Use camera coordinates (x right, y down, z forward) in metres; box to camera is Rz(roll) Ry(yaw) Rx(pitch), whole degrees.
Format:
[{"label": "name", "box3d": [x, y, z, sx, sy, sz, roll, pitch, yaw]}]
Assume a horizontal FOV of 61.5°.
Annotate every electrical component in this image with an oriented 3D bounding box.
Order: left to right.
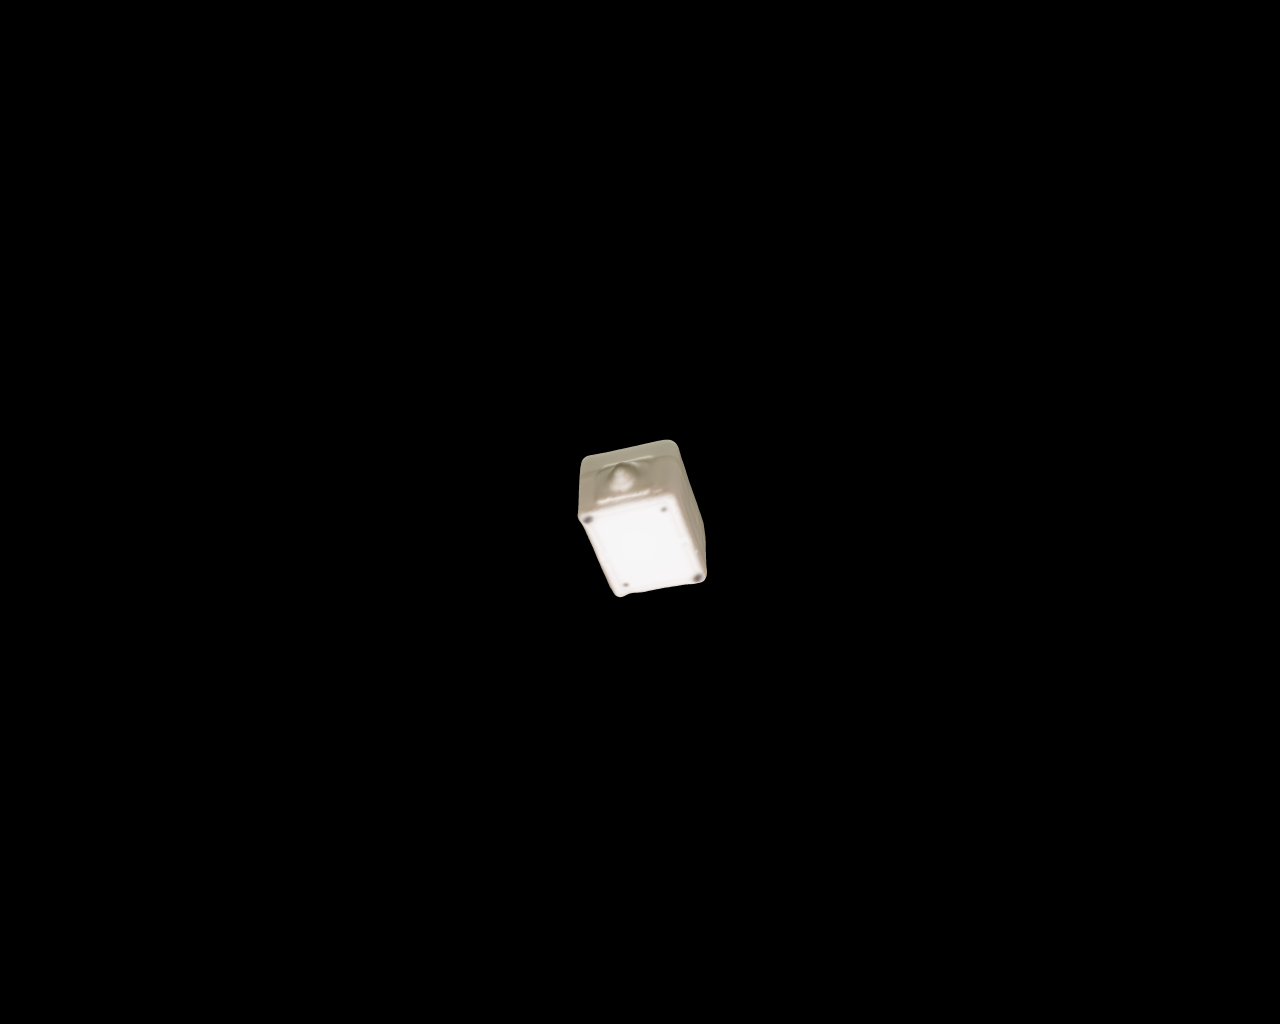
[{"label": "electrical component", "box3d": [0.001, -0.003, 0.650, 0.062, 0.061, 0.096, -11, -47, 11]}]
